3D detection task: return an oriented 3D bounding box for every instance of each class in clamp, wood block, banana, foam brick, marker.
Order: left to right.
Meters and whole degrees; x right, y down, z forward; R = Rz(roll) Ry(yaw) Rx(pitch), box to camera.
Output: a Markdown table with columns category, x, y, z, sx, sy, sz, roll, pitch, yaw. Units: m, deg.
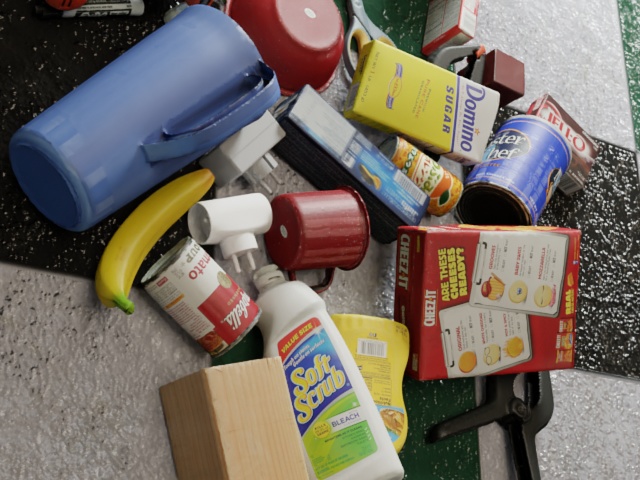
| category | x | y | z | sx | sy | sz | roll | pitch | yaw |
| --- | --- | --- | --- | --- | --- | --- | --- | --- | --- |
| marker | -0.236 | -0.237 | 1.089 | 0.120 | 0.020 | 0.020 | -12 | 80 | -39 |
| banana | -0.166 | 0.001 | 1.022 | 0.037 | 0.070 | 0.197 | 77 | 28 | -43 |
| wood block | -0.071 | 0.222 | 0.988 | 0.090 | 0.090 | 0.206 | -4 | 75 | -38 |
| clamp | 0.151 | -0.175 | 1.319 | 0.171 | 0.039 | 0.120 | -36 | 105 | -19 |
| foam brick | 0.218 | -0.201 | 1.373 | 0.052 | 0.078 | 0.051 | 21 | 63 | -28 |
| clamp | 0.214 | 0.201 | 1.240 | 0.164 | 0.036 | 0.209 | 35 | 52 | -14 |

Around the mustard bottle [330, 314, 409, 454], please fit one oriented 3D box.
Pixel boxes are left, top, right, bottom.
| category | x | y | z | sx | sy | sz | roll | pitch | yaw |
| --- | --- | --- | --- | --- | --- | --- | --- | --- | --- |
| mustard bottle | 0.043 | 0.177 | 1.107 | 0.096 | 0.058 | 0.191 | 10 | 66 | -18 |

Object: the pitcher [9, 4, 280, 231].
| category | x | y | z | sx | sy | sz | roll | pitch | yaw |
| --- | --- | --- | --- | --- | --- | --- | --- | --- | --- |
| pitcher | -0.163 | -0.113 | 1.011 | 0.145 | 0.149 | 0.242 | 47 | 57 | 2 |

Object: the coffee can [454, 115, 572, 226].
| category | x | y | z | sx | sy | sz | roll | pitch | yaw |
| --- | --- | --- | --- | --- | --- | --- | --- | --- | --- |
| coffee can | 0.240 | -0.074 | 1.323 | 0.102 | 0.103 | 0.140 | 46 | 52 | -13 |

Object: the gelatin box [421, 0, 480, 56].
| category | x | y | z | sx | sy | sz | roll | pitch | yaw |
| --- | --- | --- | --- | --- | --- | --- | --- | --- | --- |
| gelatin box | 0.169 | -0.283 | 1.371 | 0.030 | 0.073 | 0.089 | 28 | 57 | -27 |

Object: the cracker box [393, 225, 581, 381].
| category | x | y | z | sx | sy | sz | roll | pitch | yaw |
| --- | --- | --- | --- | --- | --- | --- | --- | --- | --- |
| cracker box | 0.188 | 0.066 | 1.202 | 0.213 | 0.072 | 0.164 | 0 | 95 | -27 |

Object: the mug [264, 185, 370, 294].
| category | x | y | z | sx | sy | sz | roll | pitch | yaw |
| --- | --- | --- | --- | --- | --- | --- | --- | --- | --- |
| mug | -0.007 | 0.001 | 1.130 | 0.081 | 0.093 | 0.117 | -5 | 109 | -32 |

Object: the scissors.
| category | x | y | z | sx | sy | sz | roll | pitch | yaw |
| --- | --- | --- | --- | --- | --- | --- | --- | --- | --- |
| scissors | 0.059 | -0.280 | 1.326 | 0.096 | 0.016 | 0.202 | 13 | 66 | -34 |

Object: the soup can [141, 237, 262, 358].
| category | x | y | z | sx | sy | sz | roll | pitch | yaw |
| --- | --- | --- | --- | --- | --- | --- | --- | --- | --- |
| soup can | -0.115 | 0.055 | 1.033 | 0.102 | 0.069 | 0.068 | 47 | 52 | -12 |

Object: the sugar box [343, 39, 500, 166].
| category | x | y | z | sx | sy | sz | roll | pitch | yaw |
| --- | --- | --- | --- | --- | --- | --- | --- | --- | --- |
| sugar box | 0.122 | -0.160 | 1.264 | 0.176 | 0.048 | 0.093 | 19 | 84 | -16 |

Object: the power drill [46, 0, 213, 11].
| category | x | y | z | sx | sy | sz | roll | pitch | yaw |
| --- | --- | --- | --- | --- | --- | --- | --- | --- | --- |
| power drill | -0.202 | -0.310 | 1.100 | 0.187 | 0.057 | 0.184 | 1 | 64 | -24 |

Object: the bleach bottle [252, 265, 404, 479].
| category | x | y | z | sx | sy | sz | roll | pitch | yaw |
| --- | --- | --- | --- | --- | --- | --- | --- | --- | --- |
| bleach bottle | -0.013 | 0.140 | 1.057 | 0.102 | 0.068 | 0.251 | -24 | 68 | -7 |

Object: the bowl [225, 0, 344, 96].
| category | x | y | z | sx | sy | sz | roll | pitch | yaw |
| --- | --- | --- | --- | --- | --- | --- | --- | --- | --- |
| bowl | -0.027 | -0.247 | 1.224 | 0.161 | 0.055 | 0.162 | 14 | 65 | -32 |

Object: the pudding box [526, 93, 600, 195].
| category | x | y | z | sx | sy | sz | roll | pitch | yaw |
| --- | --- | --- | --- | --- | --- | --- | --- | --- | --- |
| pudding box | 0.320 | -0.129 | 1.445 | 0.113 | 0.039 | 0.090 | 43 | 53 | -15 |
